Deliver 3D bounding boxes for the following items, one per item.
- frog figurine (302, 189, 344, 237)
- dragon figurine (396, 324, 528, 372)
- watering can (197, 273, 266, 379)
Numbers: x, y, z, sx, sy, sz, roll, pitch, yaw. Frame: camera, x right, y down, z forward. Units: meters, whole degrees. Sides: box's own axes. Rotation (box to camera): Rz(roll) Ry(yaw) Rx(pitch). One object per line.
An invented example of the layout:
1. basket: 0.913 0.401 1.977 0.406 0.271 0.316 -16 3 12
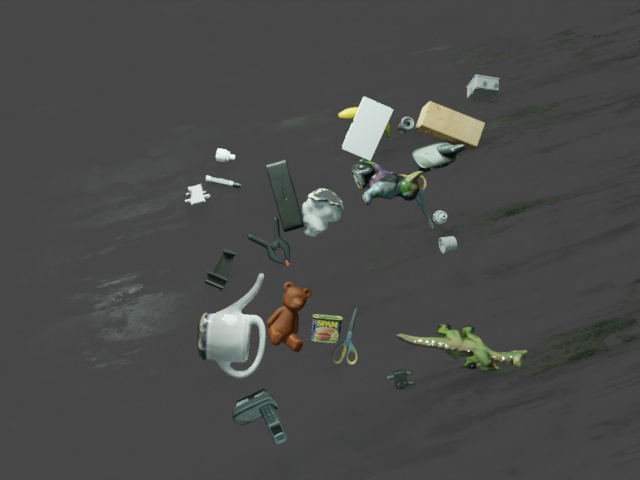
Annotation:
1. frog figurine: 0.005 -0.088 1.754 0.137 0.125 0.156 6 125 -13
2. dragon figurine: 0.475 0.367 1.693 0.410 0.243 0.122 3 94 -7
3. watering can: -0.288 0.279 1.696 0.224 0.104 0.348 4 88 -4
